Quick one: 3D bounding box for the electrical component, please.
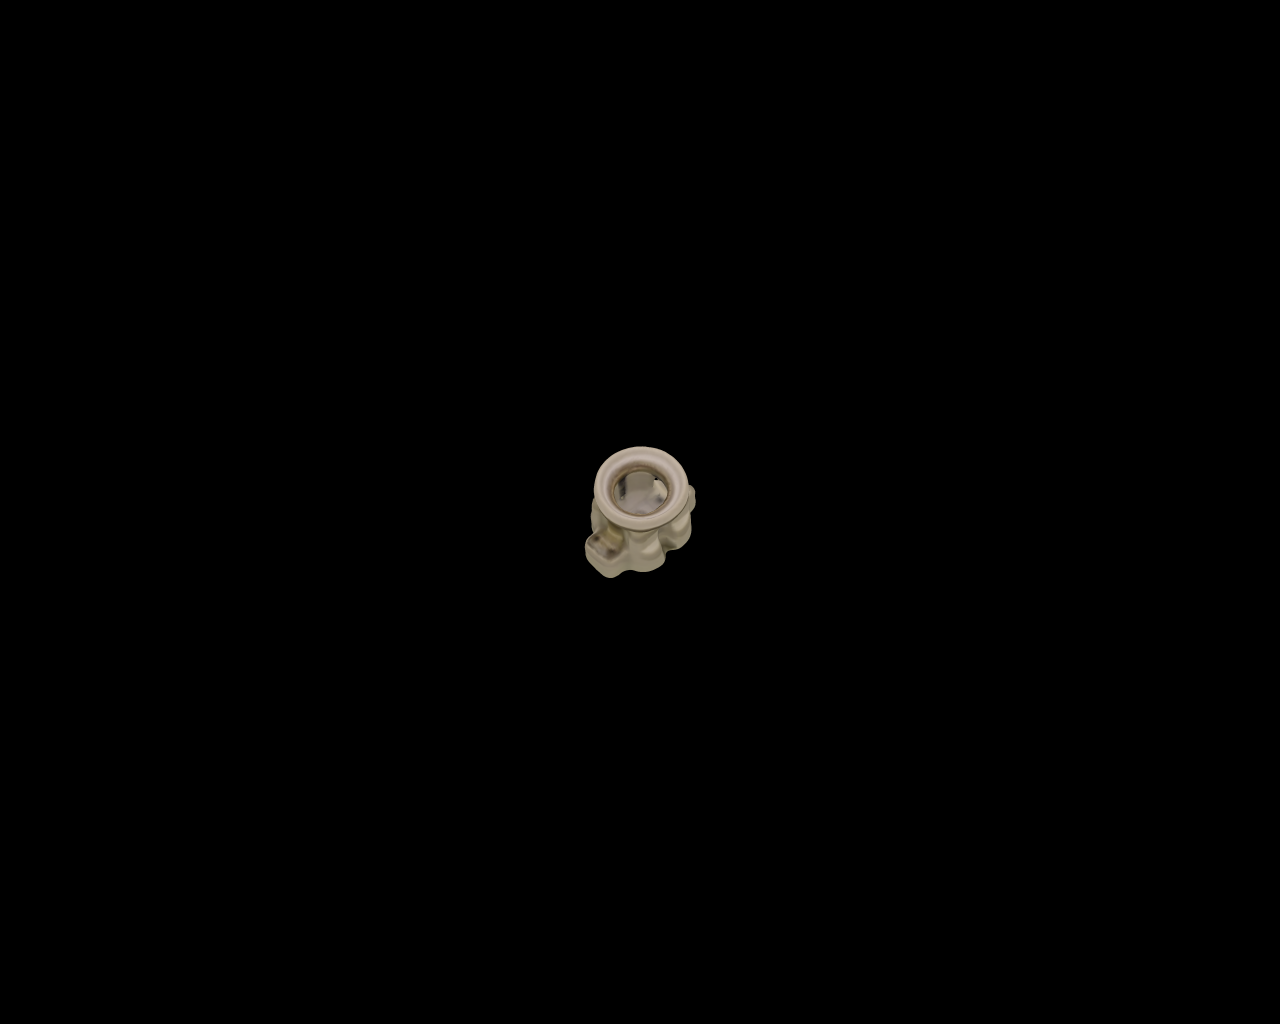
[{"bbox_3d":[0.001,-0.003,0.650,0.078,0.058,0.056,-39,-24,-22],"label":"electrical component"}]
